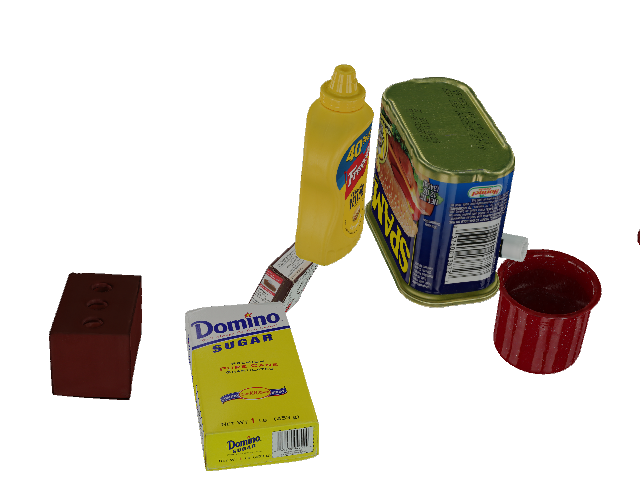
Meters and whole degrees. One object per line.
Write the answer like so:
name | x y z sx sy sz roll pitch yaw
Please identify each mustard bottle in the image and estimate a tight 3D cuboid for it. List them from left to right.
mustard bottle | 0.015 -0.076 1.000 0.058 0.192 0.096 20 40 19

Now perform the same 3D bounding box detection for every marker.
marker | 0.099 -0.006 0.821 0.121 0.020 0.020 13 6 25

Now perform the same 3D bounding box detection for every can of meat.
can of meat | 0.063 -0.029 0.577 0.057 0.084 0.102 -6 38 -12

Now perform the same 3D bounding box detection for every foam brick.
foam brick | -0.151 0.064 0.723 0.053 0.051 0.078 3 29 -5

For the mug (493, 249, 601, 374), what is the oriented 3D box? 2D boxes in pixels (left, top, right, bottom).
mug | 0.199 0.061 0.987 0.093 0.081 0.117 -12 42 -16

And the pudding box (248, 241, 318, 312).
pudding box | -0.042 0.050 1.248 0.039 0.090 0.113 32 30 6

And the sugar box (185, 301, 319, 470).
sugar box | -0.063 0.118 0.912 0.093 0.048 0.176 -4 33 -11

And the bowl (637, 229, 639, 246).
bowl | 0.421 0.026 1.146 0.162 0.055 0.162 -1 25 0
